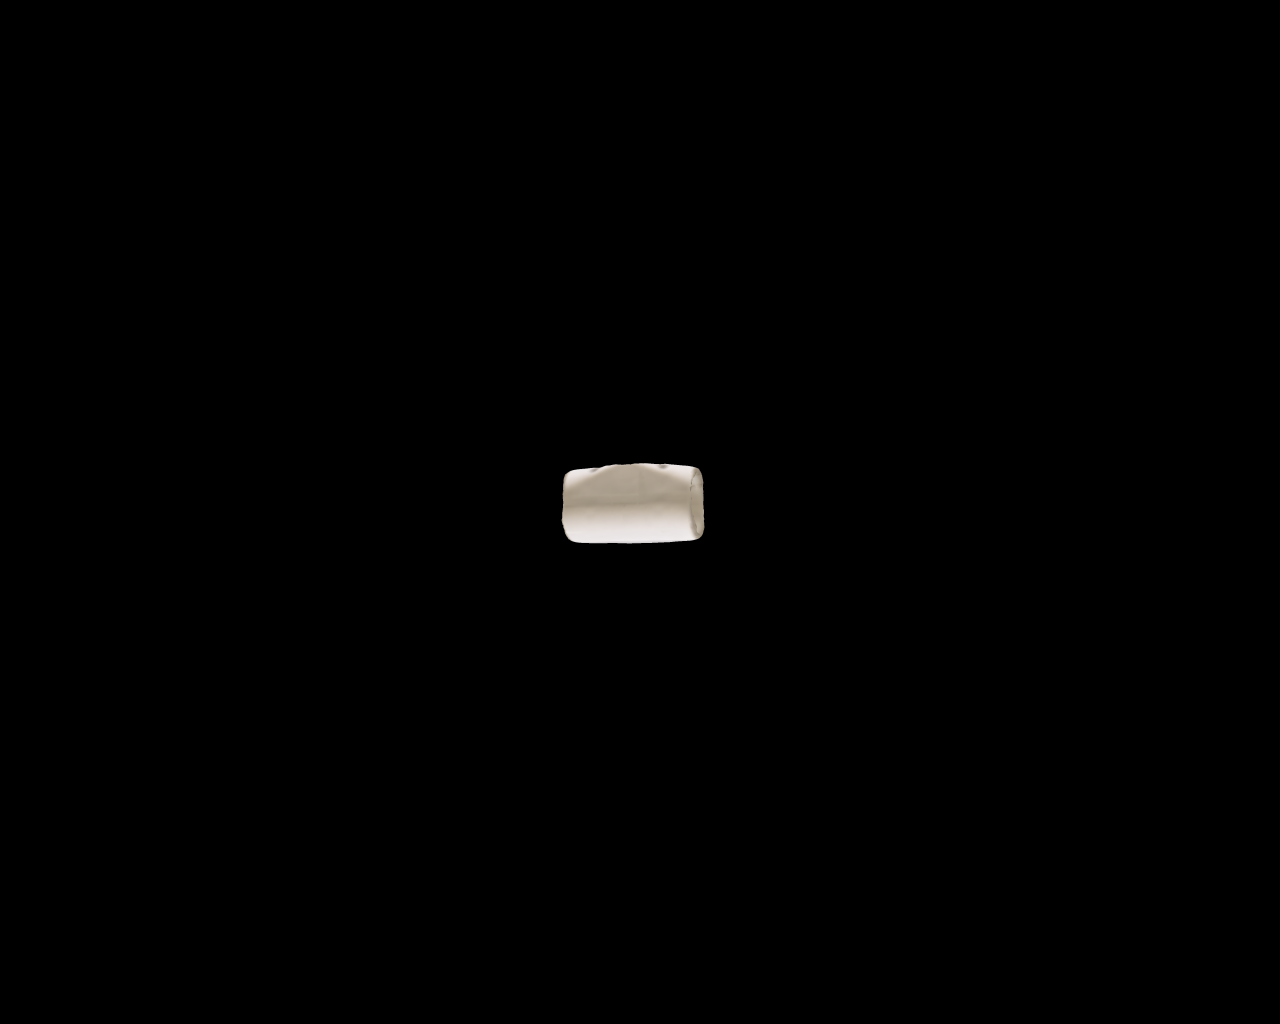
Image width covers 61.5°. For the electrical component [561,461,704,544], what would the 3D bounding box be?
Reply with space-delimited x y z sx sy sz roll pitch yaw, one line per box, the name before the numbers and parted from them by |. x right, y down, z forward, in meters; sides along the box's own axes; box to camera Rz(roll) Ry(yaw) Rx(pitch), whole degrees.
electrical component | 0.001 -0.003 0.650 0.077 0.044 0.079 -2 -7 14
